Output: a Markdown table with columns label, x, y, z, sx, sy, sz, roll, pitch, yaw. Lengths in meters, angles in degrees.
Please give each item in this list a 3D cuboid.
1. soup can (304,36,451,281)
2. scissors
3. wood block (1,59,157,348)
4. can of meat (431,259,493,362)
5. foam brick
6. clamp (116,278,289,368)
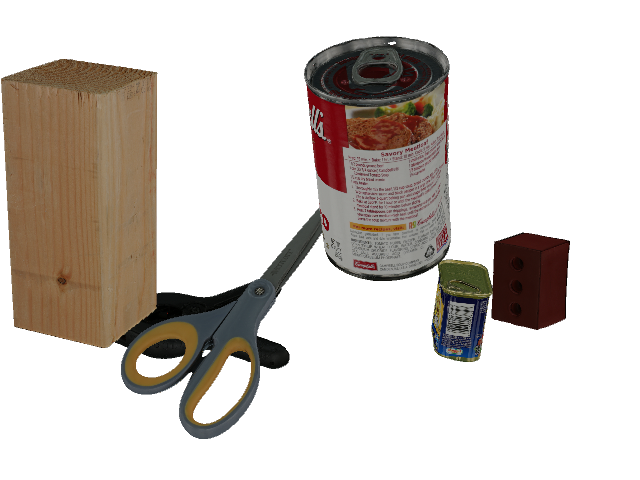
| label | x | y | z | sx | sy | sz | roll | pitch | yaw |
| --- | --- | --- | --- | --- | --- | --- | --- | --- | --- |
| soup can | 0.031 | -0.040 | 0.525 | 0.068 | 0.102 | 0.068 | -4 | 35 | 3 |
| scissors | -0.060 | 0.038 | 0.691 | 0.096 | 0.201 | 0.016 | 10 | -40 | 12 |
| wood block | -0.190 | -0.032 | 0.855 | 0.091 | 0.206 | 0.090 | 11 | 23 | 17 |
| can of meat | 0.158 | 0.079 | 1.205 | 0.057 | 0.084 | 0.102 | 6 | 19 | 1 |
| foam brick | 0.195 | 0.037 | 0.991 | 0.053 | 0.078 | 0.051 | 12 | 20 | 41 |
| clamp | -0.110 | 0.072 | 1.000 | 0.171 | 0.039 | 0.120 | 5 | 28 | 1 |
